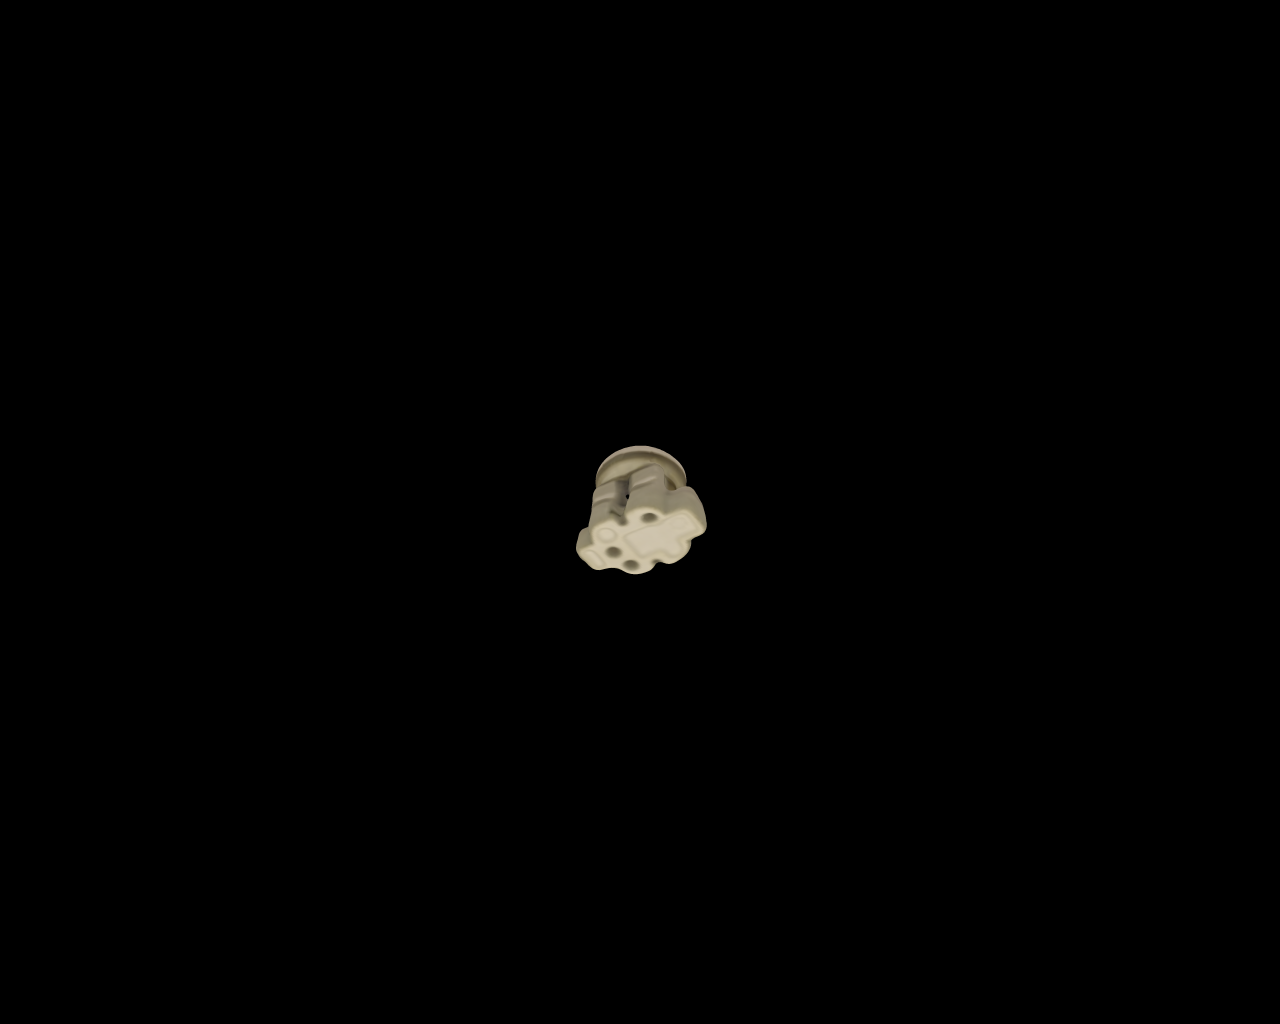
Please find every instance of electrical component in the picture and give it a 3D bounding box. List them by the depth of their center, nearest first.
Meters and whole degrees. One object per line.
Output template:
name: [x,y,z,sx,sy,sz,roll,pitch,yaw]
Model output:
electrical component: [0.001,-0.003,0.650,0.078,0.057,0.058,-22,-49,21]
